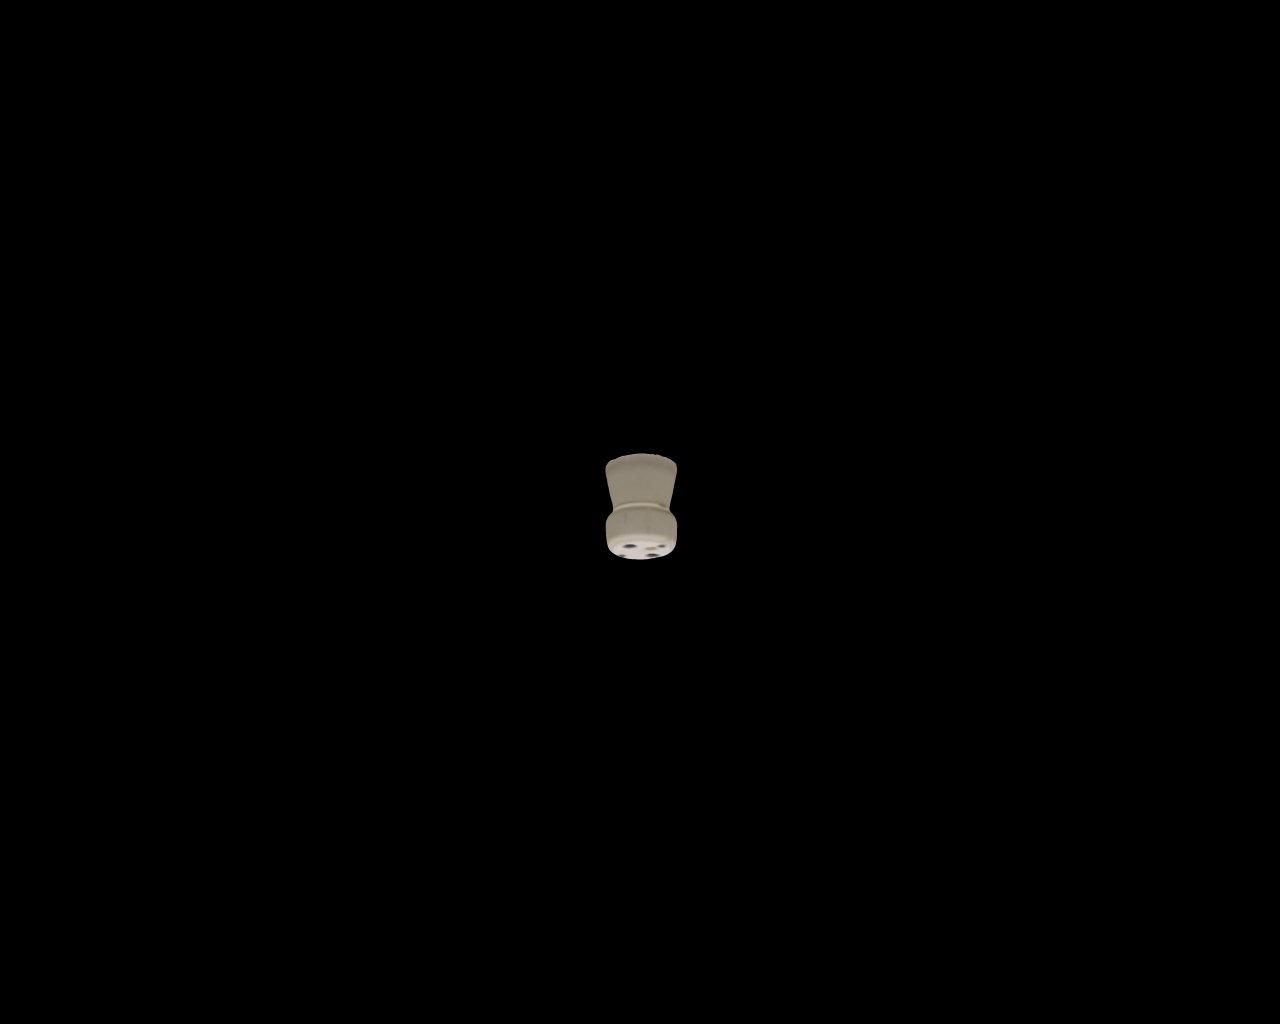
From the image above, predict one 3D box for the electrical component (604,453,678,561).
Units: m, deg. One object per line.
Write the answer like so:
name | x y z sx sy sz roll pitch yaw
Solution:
electrical component | 0.001 -0.003 0.650 0.045 0.055 0.044 0 -20 0
